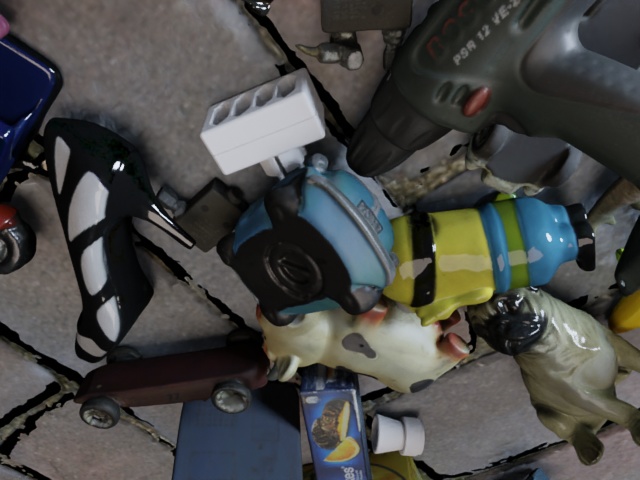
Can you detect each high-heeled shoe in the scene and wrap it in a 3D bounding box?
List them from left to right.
[{"bbox_3d":[-0.209,0.015,0.468,0.145,0.086,0.248,39,121,-11],"label":"high-heeled shoe"}]

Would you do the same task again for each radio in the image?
[{"bbox_3d":[-0.085,0.251,0.547,0.131,0.230,0.073,5,128,-9],"label":"radio"}]

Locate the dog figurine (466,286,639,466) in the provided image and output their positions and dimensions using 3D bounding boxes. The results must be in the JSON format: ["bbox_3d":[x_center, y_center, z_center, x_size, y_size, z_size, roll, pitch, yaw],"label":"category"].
[{"bbox_3d":[0.218,0.115,0.540,0.191,0.121,0.172,33,142,7],"label":"dog figurine"}]

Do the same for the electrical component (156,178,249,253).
[{"bbox_3d":[-0.094,-0.022,0.467,0.063,0.021,0.094,-38,118,25],"label":"electrical component"}]

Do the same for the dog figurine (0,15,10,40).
[{"bbox_3d":[-0.189,-0.211,0.278,0.191,0.108,0.219,37,114,-21],"label":"dog figurine"}]

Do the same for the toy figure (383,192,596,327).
[{"bbox_3d":[0.131,0.006,0.453,0.180,0.082,0.089,-14,115,16],"label":"toy figure"}]

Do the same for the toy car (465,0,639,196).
[{"bbox_3d":[0.178,-0.115,0.375,0.073,0.056,0.201,22,128,-8],"label":"toy car"}]

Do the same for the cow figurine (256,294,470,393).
[{"bbox_3d":[0.029,0.092,0.518,0.195,0.085,0.127,24,118,-18],"label":"cow figurine"}]

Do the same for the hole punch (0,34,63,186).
[{"bbox_3d":[-0.265,-0.092,0.378,0.142,0.092,0.116,31,125,-25],"label":"hole punch"}]

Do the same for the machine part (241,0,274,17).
[{"bbox_3d":[-0.039,-0.203,0.290,0.084,0.039,0.138,8,108,-38],"label":"machine part"}]

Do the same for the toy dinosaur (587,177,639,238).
[{"bbox_3d":[0.354,-0.127,0.337,0.198,0.105,0.471,35,131,-28],"label":"toy dinosaur"}]

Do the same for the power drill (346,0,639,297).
[{"bbox_3d":[0.135,-0.067,0.330,0.207,0.086,0.232,49,135,17],"label":"power drill"}]

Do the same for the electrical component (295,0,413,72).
[{"bbox_3d":[0.024,-0.159,0.349,0.078,0.045,0.102,4,127,-1],"label":"electrical component"}]

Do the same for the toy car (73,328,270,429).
[{"bbox_3d":[-0.149,0.144,0.551,0.202,0.089,0.053,-11,123,7],"label":"toy car"}]

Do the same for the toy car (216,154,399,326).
[{"bbox_3d":[-0.001,-0.001,0.423,0.109,0.103,0.162,53,139,-7],"label":"toy car"}]

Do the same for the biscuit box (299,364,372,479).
[{"bbox_3d":[0.022,0.227,0.608,0.059,0.063,0.202,-6,115,6],"label":"biscuit box"}]

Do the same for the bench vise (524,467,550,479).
[{"bbox_3d":[0.209,0.402,0.691,0.241,0.129,0.223,-25,159,-20],"label":"bench vise"}]

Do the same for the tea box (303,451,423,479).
[{"bbox_3d":[0.049,0.341,0.711,0.170,0.068,0.098,-15,123,12],"label":"tea box"}]

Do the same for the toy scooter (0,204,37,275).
[{"bbox_3d":[-0.346,-0.009,0.447,0.184,0.075,0.135,-21,124,11],"label":"toy scooter"}]
